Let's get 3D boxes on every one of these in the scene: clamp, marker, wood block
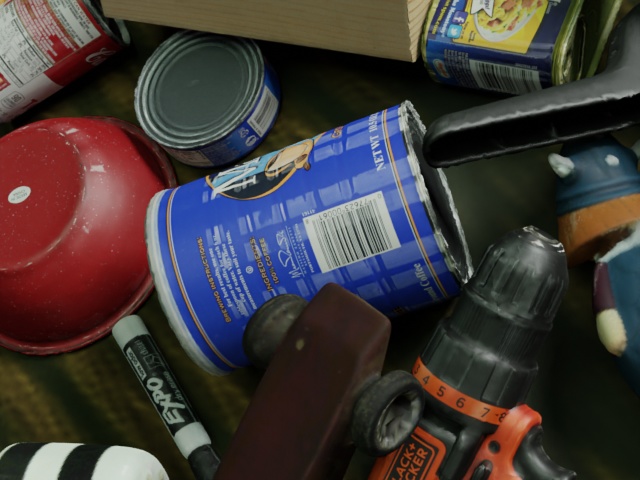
[{"bbox_3d":[0.174,-0.057,0.497,0.165,0.036,0.209,38,62,25],"label":"clamp"},{"bbox_3d":[-0.081,0.092,0.587,0.020,0.020,0.121,-38,60,3],"label":"marker"},{"bbox_3d":[-0.028,-0.176,0.619,0.206,0.091,0.090,13,44,24],"label":"wood block"}]

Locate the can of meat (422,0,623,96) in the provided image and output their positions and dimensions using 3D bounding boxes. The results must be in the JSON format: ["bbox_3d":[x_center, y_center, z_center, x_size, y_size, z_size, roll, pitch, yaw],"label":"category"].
[{"bbox_3d":[0.111,-0.126,0.580,0.084,0.057,0.102,16,75,28],"label":"can of meat"}]

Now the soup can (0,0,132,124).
[{"bbox_3d":[-0.184,-0.129,0.693,0.102,0.068,0.068,-31,61,8],"label":"soup can"}]

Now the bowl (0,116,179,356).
[{"bbox_3d":[-0.168,-0.015,0.647,0.162,0.055,0.162,-8,66,18],"label":"bowl"}]

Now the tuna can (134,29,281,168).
[{"bbox_3d":[-0.067,-0.087,0.649,0.086,0.033,0.086,-8,66,19],"label":"tuna can"}]

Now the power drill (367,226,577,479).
[{"bbox_3d":[0.112,0.110,0.454,0.188,0.057,0.184,32,108,30],"label":"power drill"}]

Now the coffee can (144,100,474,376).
[{"bbox_3d":[-0.004,0.001,0.546,0.140,0.102,0.103,-19,63,13],"label":"coffee can"}]

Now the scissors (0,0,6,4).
[{"bbox_3d":[-0.144,-0.219,0.745,0.202,0.016,0.096,-26,61,10],"label":"scissors"}]
